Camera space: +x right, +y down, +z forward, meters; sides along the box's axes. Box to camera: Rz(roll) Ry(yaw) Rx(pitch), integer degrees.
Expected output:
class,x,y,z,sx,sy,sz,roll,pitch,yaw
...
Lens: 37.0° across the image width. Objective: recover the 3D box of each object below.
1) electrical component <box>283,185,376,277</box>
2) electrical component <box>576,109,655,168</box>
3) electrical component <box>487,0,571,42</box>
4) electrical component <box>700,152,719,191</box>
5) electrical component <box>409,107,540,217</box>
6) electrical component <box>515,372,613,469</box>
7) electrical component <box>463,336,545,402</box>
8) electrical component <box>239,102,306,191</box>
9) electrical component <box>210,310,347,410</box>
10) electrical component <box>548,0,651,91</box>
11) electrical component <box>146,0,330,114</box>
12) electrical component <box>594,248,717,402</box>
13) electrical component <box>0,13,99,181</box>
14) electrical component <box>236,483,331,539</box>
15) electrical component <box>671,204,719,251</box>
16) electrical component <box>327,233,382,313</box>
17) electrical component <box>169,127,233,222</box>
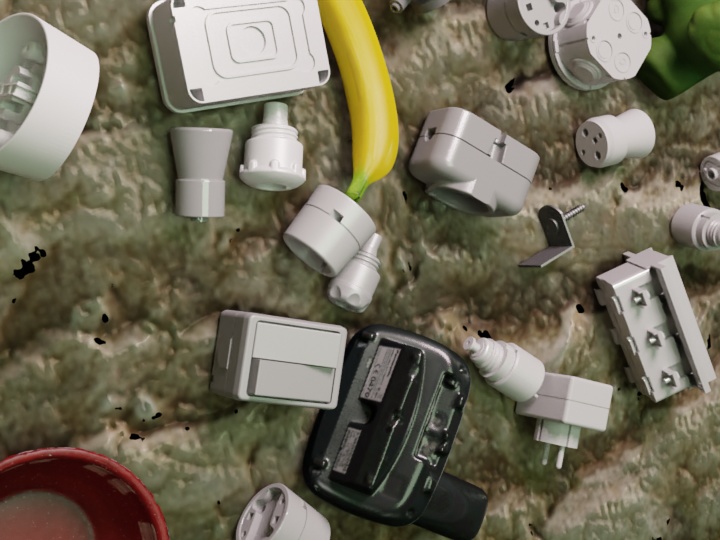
class,x,y,z,sx,sy,sz,roll,pitch,yaw
electrical component,-0.024,-0.028,0.801,0.055,0.055,0.047,44,74,-23
electrical component,0.224,-0.115,0.946,0.055,0.045,0.045,-15,98,-28
electrical component,0.139,-0.219,0.894,0.055,0.047,0.055,0,91,-30
electrical component,0.359,-0.100,1.026,0.065,0.044,0.044,-20,100,-23
electrical component,0.090,-0.082,0.865,0.095,0.054,0.059,27,78,-27
electrical component,0.168,0.128,0.905,0.047,0.066,0.076,15,83,-29
electrical component,0.117,0.078,0.890,0.078,0.040,0.040,33,75,-26
electrical component,-0.063,-0.090,0.784,0.048,0.048,0.062,7,80,-30
electrical component,-0.052,0.066,0.782,0.096,0.061,0.061,10,86,-29
electrical component,0.208,-0.198,0.932,0.080,0.051,0.080,0,91,-30
electrical component,-0.087,-0.158,0.761,0.113,0.057,0.078,-14,98,-29
electrical component,0.261,0.051,0.957,0.063,0.078,0.121,-25,104,-5
electrical component,-0.209,-0.106,0.672,0.064,0.099,0.099,23,79,-34
electrical component,-0.055,0.192,0.786,0.047,0.055,0.055,40,72,-28
electrical component,0.321,-0.037,0.987,0.040,0.078,0.040,-5,104,-20
electrical component,0.000,0.000,0.826,0.035,0.035,0.061,32,73,-26
electrical component,-0.112,-0.067,0.757,0.044,0.044,0.065,-1,96,-30
